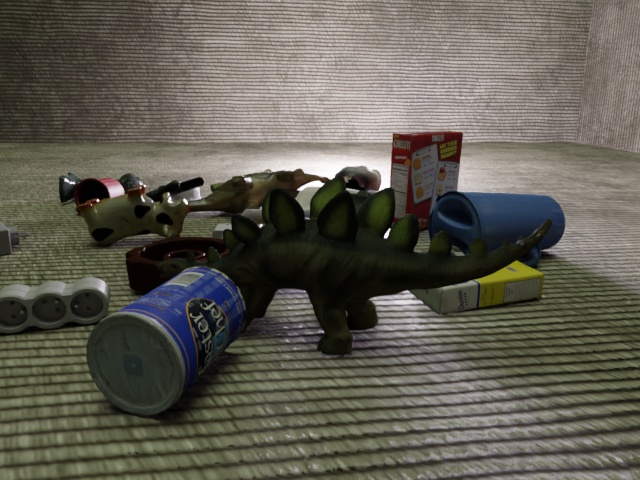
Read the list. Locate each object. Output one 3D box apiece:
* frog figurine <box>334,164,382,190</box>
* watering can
[{"bbox_3d":[0.105,-0.162,1.419,0.136,0.121,0.162,-14,21,23],"label":"frog figurine"},{"bbox_3d":[0.003,-0.052,1.037,0.224,0.103,0.350,6,12,19],"label":"watering can"}]
